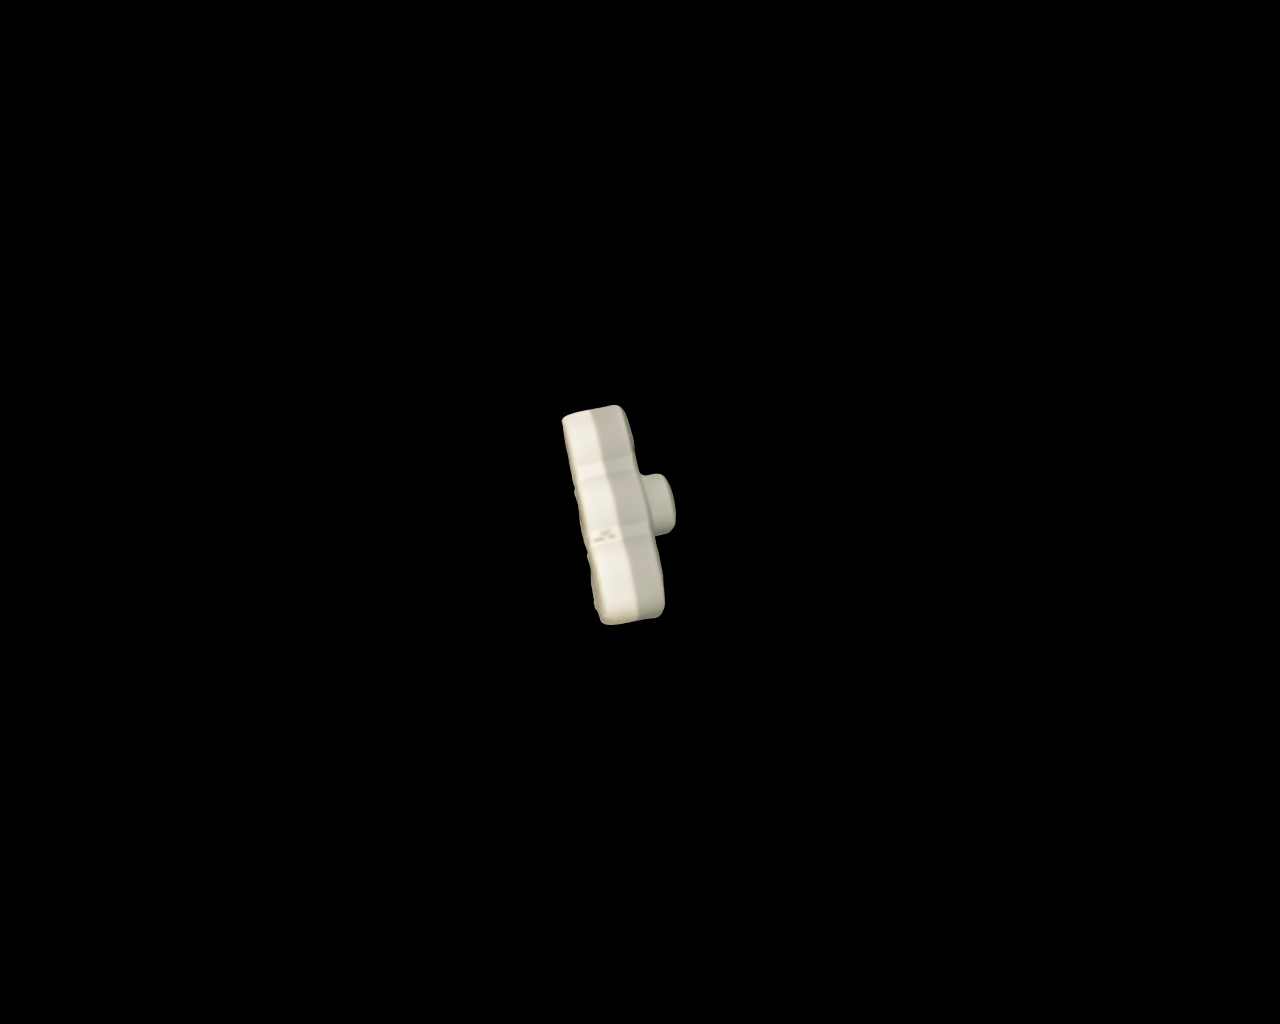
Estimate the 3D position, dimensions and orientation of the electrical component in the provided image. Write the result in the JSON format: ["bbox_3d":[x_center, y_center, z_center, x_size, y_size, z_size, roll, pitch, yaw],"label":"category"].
[{"bbox_3d":[0.001,-0.003,0.650,0.074,0.138,0.052,-11,-24,-5],"label":"electrical component"}]
